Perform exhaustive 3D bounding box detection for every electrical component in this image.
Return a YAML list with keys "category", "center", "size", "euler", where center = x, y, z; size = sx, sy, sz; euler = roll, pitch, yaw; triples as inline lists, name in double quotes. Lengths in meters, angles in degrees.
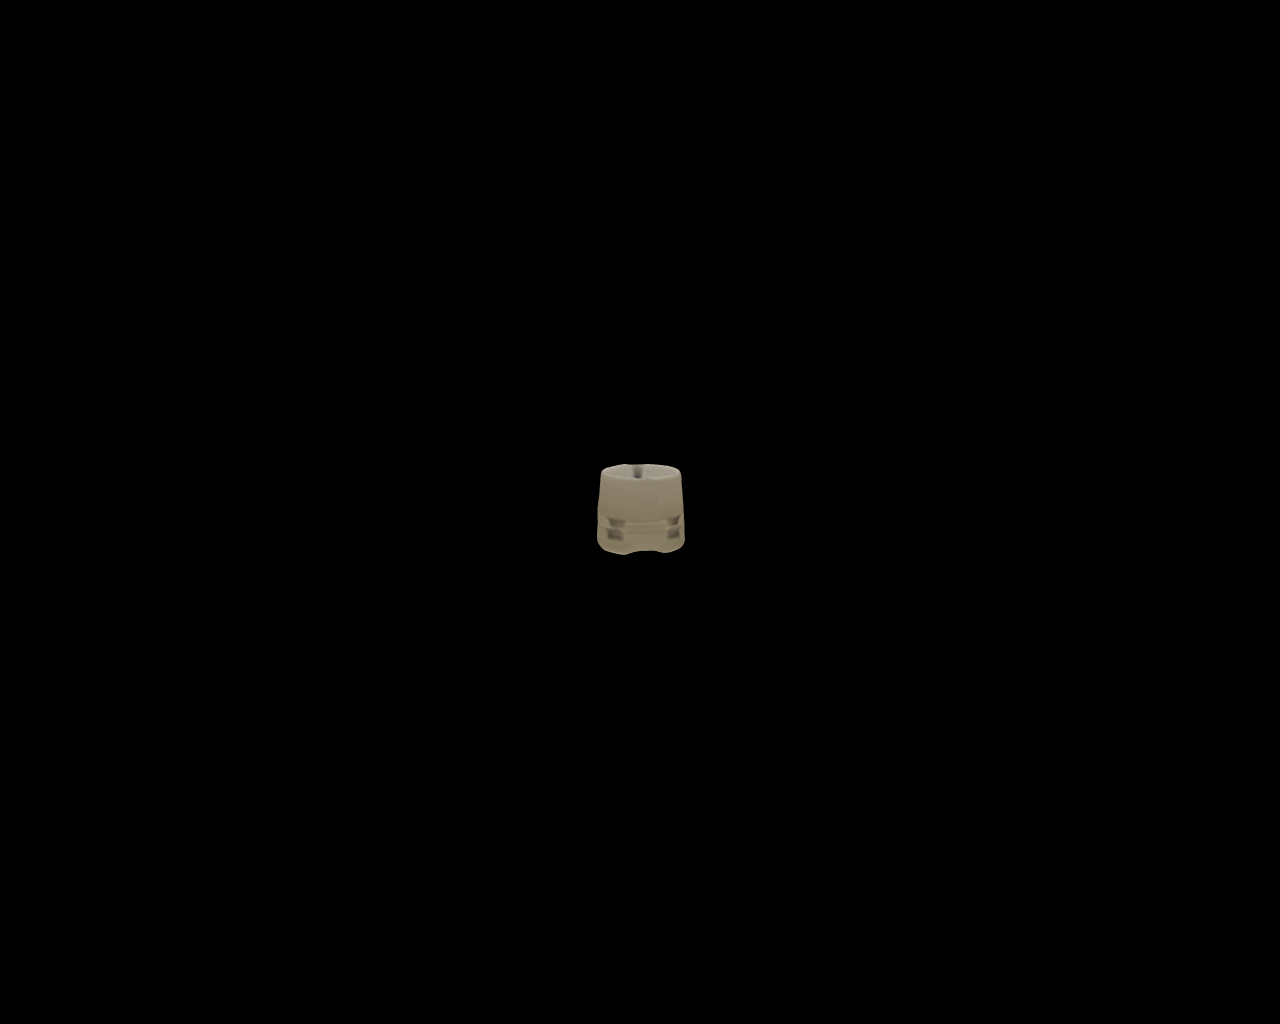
- category: "electrical component"
  center: [0.001, -0.003, 0.650]
  size: [0.055, 0.047, 0.055]
  euler: [0, 14, 0]
